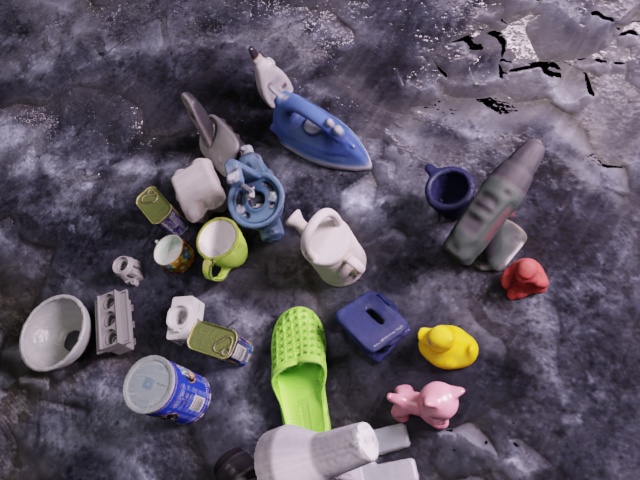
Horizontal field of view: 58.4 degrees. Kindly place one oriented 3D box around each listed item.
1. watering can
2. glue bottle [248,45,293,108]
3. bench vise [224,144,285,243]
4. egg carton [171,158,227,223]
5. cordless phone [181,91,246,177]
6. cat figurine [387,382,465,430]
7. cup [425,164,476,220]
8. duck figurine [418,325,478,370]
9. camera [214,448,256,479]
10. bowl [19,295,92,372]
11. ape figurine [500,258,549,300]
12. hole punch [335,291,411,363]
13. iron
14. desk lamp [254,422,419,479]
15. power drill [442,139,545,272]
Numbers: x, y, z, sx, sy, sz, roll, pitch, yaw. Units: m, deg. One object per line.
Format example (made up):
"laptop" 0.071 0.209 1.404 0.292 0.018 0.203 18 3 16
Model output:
"watering can" 0.008 0.006 1.063 0.172 0.194 0.101 12 70 24
"glue bottle" -0.122 -0.381 1.308 0.078 0.173 0.037 -42 59 -3
"bench vise" -0.154 -0.115 1.163 0.121 0.220 0.207 -36 59 0
"egg carton" -0.272 -0.112 1.291 0.107 0.070 0.150 -31 59 3
"cordless phone" -0.240 -0.237 1.273 0.094 0.185 0.147 -44 59 -5
"cat figurine" 0.170 0.262 0.926 0.127 0.118 0.067 2 66 20
"cup" 0.241 -0.086 1.083 0.091 0.095 0.117 -37 59 -1
"duck figurine" 0.214 0.174 0.972 0.104 0.086 0.077 12 70 24
"camera" -0.110 0.406 0.964 0.143 0.101 0.136 -47 60 -7
"bowl" -0.553 0.206 1.232 0.167 0.075 0.167 -8 63 16
"ape figurine" 0.350 0.060 0.976 0.077 0.092 0.076 23 75 27
"hole punch" 0.094 0.146 1.024 0.101 0.091 0.108 -45 59 -5
"iron" -0.004 -0.243 1.218 0.257 0.142 0.119 32 79 29
"desk lamp" 0.029 0.336 0.884 0.203 0.214 0.118 -19 60 10
"power drill" 0.300 -0.037 0.972 0.075 0.209 0.230 36 81 30
